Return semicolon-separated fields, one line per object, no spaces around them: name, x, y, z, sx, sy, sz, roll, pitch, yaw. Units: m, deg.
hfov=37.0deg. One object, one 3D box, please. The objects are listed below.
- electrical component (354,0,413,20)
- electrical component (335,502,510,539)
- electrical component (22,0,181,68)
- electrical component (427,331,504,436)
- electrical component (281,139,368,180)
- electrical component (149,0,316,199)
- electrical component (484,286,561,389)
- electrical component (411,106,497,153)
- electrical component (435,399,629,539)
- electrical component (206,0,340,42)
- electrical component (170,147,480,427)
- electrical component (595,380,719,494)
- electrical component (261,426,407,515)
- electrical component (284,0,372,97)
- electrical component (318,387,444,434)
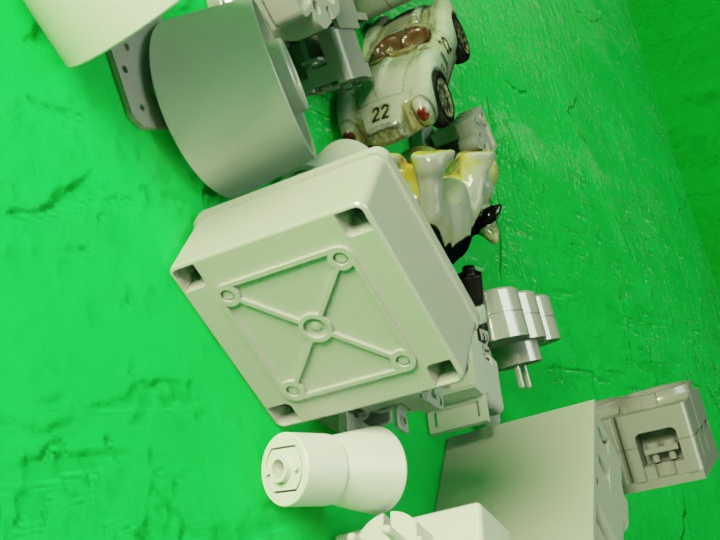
electrical component;0.019;-0.230;0.836;0.053;0.059;0.095;66;24;-13
electrical component;0.022;0.143;0.526;0.075;0.083;0.047;48;32;-42
electrical component;-0.100;-0.142;0.451;0.060;0.108;0.108;53;28;-24
electrical component;0.068;0.074;0.735;0.064;0.042;0.081;41;38;-52
electrical component;-0.020;-0.051;0.638;0.065;0.044;0.044;-33;103;-61
electrical component;-0.064;-0.091;0.562;0.099;0.064;0.099;-21;90;-86
electrical component;0.122;0.058;0.852;0.138;0.052;0.073;11;62;-64
electrical component;0.075;-0.101;0.864;0.048;0.055;0.066;66;24;-14
electrical component;0.103;0.173;0.653;0.060;0.105;0.186;60;26;-25
electrical component;-0.052;-0.158;0.626;0.058;0.057;0.078;61;25;-22
electrical component;-0.015;0.011;0.515;0.108;0.109;0.056;59;29;-26
electrical component;0.177;0.130;0.793;0.089;0.150;0.061;-2;76;-66
electrical component;-0.015;0.097;0.523;0.065;0.044;0.044;10;61;-43
electrical component;-0.024;-0.147;0.701;0.081;0.042;0.063;-29;103;-66
electrical component;0.011;0.059;0.590;0.042;0.064;0.081;42;37;-50
